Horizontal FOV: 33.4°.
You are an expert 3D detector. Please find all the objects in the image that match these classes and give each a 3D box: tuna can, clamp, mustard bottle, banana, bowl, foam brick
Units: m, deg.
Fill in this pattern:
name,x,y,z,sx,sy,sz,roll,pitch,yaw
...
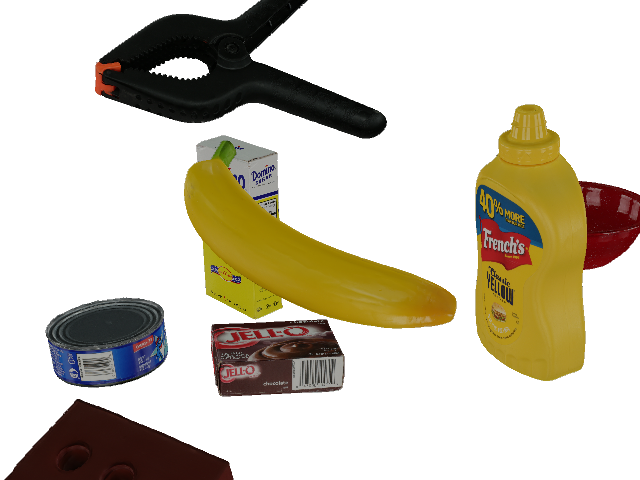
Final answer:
name,x,y,z,sx,sy,sz,roll,pitch,yaw
tuna can,-0.155,0.074,0.782,0.086,0.034,0.086,-5,20,2
clamp,-0.060,-0.126,0.797,0.209,0.165,0.036,-17,-27,-21
mustard bottle,0.147,-0.003,0.752,0.058,0.192,0.096,-15,28,-20
banana,-0.017,0.000,0.593,0.069,0.037,0.198,-37,55,-24
bowl,0.257,-0.012,1.098,0.162,0.055,0.162,-2,22,1
foam brick,-0.078,0.110,0.428,0.078,0.051,0.052,17,43,22

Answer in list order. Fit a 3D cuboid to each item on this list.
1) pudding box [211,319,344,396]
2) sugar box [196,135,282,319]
name,x,y,z,sx,sy,sz,roll,pitch,yaw
pudding box,-0.041,0.104,0.965,0.113,0.039,0.090,0,18,-10
sugar box,-0.085,-0.015,1.123,0.048,0.176,0.093,-22,29,-36
